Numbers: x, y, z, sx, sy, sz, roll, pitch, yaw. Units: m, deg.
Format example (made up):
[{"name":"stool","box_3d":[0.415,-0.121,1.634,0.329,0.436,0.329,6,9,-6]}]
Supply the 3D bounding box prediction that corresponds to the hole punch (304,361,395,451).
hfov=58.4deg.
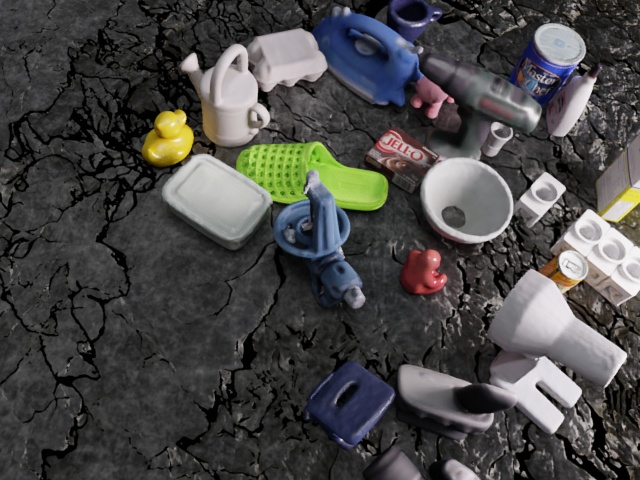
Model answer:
[{"name":"hole punch","box_3d":[0.040,0.238,0.834,0.101,0.091,0.109,41,66,12]}]

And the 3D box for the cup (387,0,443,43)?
[{"name":"cup","box_3d":[0.188,-0.445,1.188,0.118,0.095,0.091,-7,65,-12]}]

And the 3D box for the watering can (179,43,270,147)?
[{"name":"watering can","box_3d":[-0.165,-0.258,0.989,0.173,0.194,0.101,13,63,-2]}]

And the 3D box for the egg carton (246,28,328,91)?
[{"name":"egg carton","box_3d":[-0.067,-0.352,1.120,0.150,0.069,0.107,-18,68,-16]}]

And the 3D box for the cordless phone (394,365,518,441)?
[{"name":"cordless phone","box_3d":[0.189,0.216,0.814,0.147,0.185,0.094,15,63,-1]}]

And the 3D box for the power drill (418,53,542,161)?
[{"name":"power drill","box_3d":[0.261,-0.224,1.027,0.229,0.208,0.075,17,63,0]}]

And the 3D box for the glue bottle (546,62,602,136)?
[{"name":"glue bottle","box_3d":[0.493,-0.280,1.107,0.037,0.173,0.078,5,63,-5]}]

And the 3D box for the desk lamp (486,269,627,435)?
[{"name":"desk lamp","box_3d":[0.332,0.163,0.844,0.203,0.213,0.118,42,66,13]}]

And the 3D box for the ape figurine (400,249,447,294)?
[{"name":"ape figurine","box_3d":[0.173,0.046,0.947,0.076,0.092,0.077,-22,69,-17]}]

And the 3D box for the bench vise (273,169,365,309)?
[{"name":"bench vise","box_3d":[0.016,-0.004,0.877,0.207,0.220,0.122,40,65,12]}]

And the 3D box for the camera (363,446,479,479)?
[{"name":"camera","box_3d":[0.138,0.345,0.790,0.143,0.101,0.136,-36,74,-22]}]

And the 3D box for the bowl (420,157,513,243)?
[{"name":"bowl","box_3d":[0.250,-0.059,1.019,0.167,0.075,0.167,3,64,-7]}]

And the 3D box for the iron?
[{"name":"iron","box_3d":[0.086,-0.380,1.115,0.258,0.141,0.119,35,64,9]}]

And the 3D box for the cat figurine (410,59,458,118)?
[{"name":"cat figurine","box_3d":[0.230,-0.302,1.111,0.067,0.118,0.128,40,65,12]}]

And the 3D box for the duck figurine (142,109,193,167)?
[{"name":"duck figurine","box_3d":[-0.268,-0.184,0.999,0.077,0.086,0.105,35,65,10]}]
